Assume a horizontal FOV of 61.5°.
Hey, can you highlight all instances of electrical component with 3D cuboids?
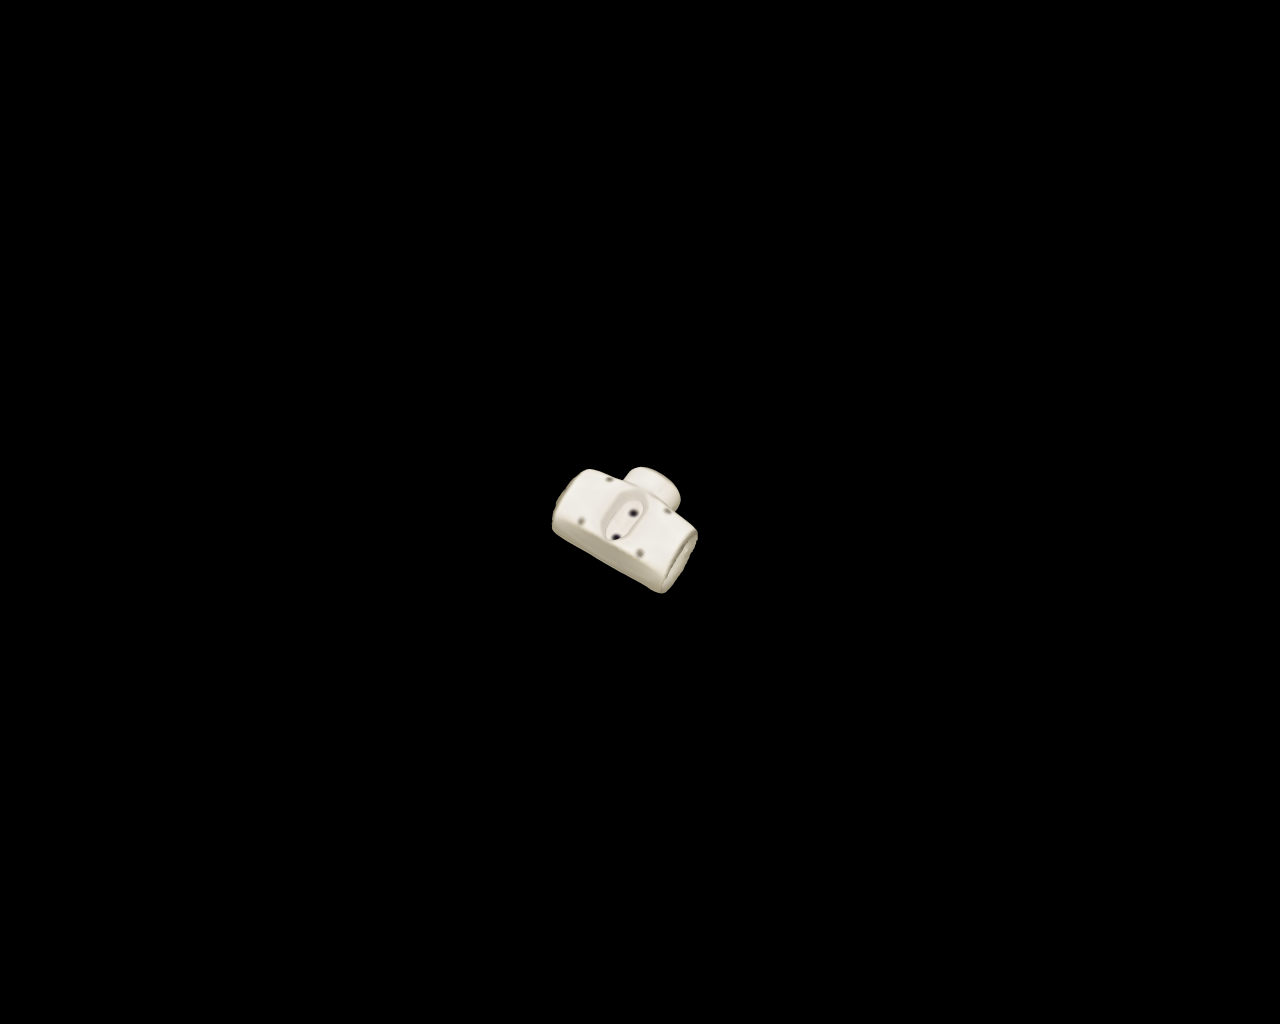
[{"bbox_3d":[0.001,-0.003,0.650,0.077,0.079,0.043,30,-23,14],"label":"electrical component"}]
